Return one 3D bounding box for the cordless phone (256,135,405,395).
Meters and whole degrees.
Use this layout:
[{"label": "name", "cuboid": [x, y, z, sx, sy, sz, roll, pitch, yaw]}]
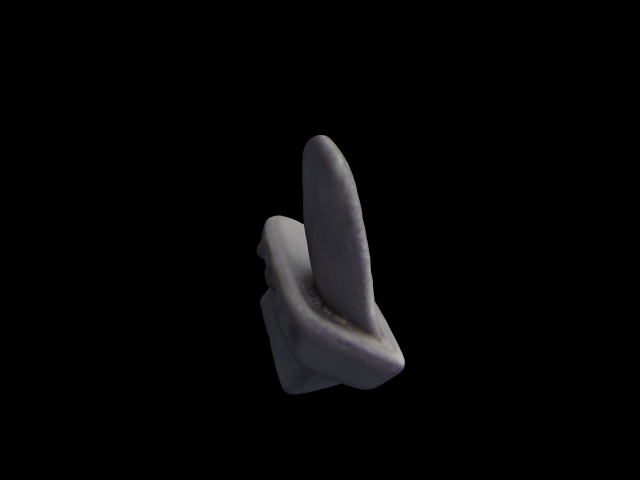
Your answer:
[{"label": "cordless phone", "cuboid": [0.004, 0.001, 0.400, 0.094, 0.185, 0.147, -11, 35, -15]}]
